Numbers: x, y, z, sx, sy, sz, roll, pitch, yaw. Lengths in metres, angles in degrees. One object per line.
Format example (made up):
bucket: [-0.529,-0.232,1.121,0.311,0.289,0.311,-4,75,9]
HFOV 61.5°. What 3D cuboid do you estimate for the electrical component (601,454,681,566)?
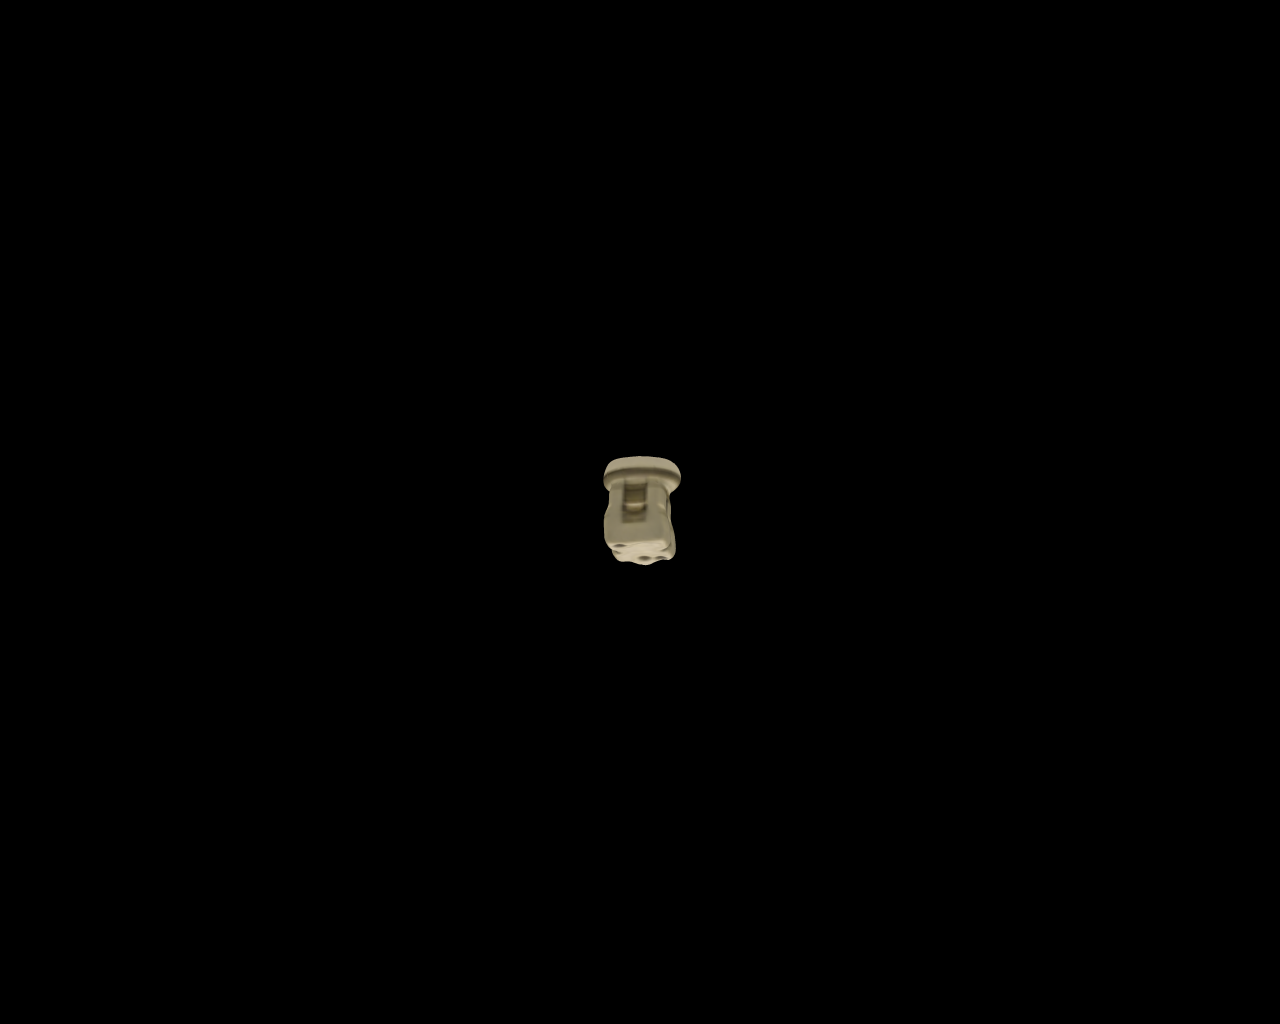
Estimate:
electrical component: [0.001,-0.003,0.650,0.048,0.055,0.066,-2,-18,7]
